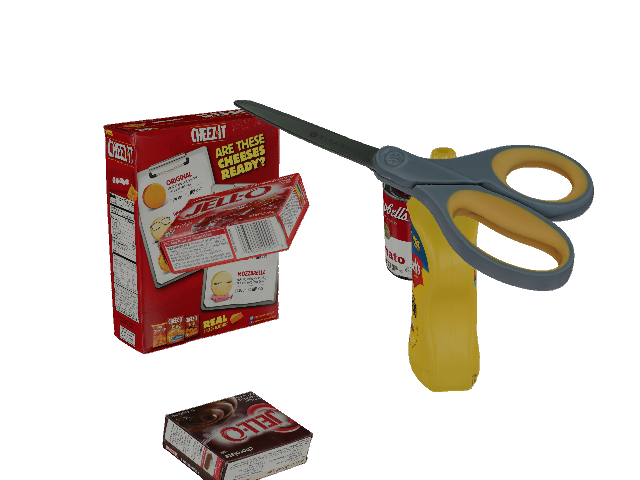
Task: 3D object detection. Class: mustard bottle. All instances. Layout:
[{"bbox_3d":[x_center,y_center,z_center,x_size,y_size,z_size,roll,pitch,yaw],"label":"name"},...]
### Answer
[{"bbox_3d":[0.099,0.018,0.853,0.058,0.192,0.096,-2,25,1],"label":"mustard bottle"}]

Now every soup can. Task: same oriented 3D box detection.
[{"bbox_3d":[0.100,-0.017,1.124,0.068,0.102,0.068,-3,34,2],"label":"soup can"}]

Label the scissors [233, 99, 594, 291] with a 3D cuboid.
[{"bbox_3d":[0.057,-0.046,0.564,0.202,0.016,0.096,38,59,25],"label":"scissors"}]

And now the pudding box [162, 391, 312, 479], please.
[{"bbox_3d":[-0.078,0.187,1.001,0.090,0.039,0.113,26,26,39],"label":"pudding box"}]

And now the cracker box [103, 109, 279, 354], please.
[{"bbox_3d":[-0.123,-0.014,1.043,0.163,0.214,0.072,-12,20,-38],"label":"cracker box"}]

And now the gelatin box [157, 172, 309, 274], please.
[{"bbox_3d":[-0.058,-0.013,0.732,0.089,0.030,0.073,-12,22,17],"label":"gelatin box"}]
